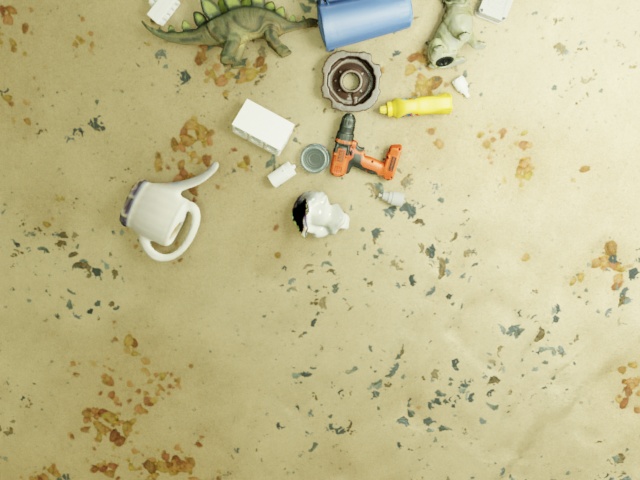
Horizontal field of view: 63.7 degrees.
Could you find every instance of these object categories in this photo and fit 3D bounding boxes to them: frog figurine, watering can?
[{"bbox_3d":[0.005,-0.075,1.490,0.160,0.122,0.137,-6,94,-33],"label":"frog figurine"},{"bbox_3d":[-0.441,-0.107,1.487,0.224,0.105,0.345,26,101,-2],"label":"watering can"}]
